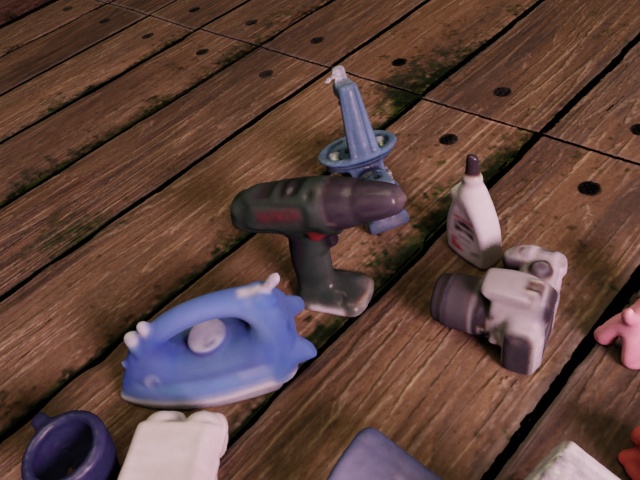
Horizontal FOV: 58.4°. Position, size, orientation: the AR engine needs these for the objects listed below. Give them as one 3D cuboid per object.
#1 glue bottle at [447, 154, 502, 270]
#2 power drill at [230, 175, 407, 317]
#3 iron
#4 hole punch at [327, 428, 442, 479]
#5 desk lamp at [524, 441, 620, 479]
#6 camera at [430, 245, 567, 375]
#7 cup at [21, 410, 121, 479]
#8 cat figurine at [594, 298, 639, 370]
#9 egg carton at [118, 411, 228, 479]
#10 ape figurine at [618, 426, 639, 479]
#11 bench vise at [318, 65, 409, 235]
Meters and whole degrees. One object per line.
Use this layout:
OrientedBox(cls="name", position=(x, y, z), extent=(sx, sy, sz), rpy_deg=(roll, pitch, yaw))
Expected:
OrientedBox(cls="glue bottle", position=(0.196, -0.041, 0.737), extent=(0.037, 0.173, 0.077), rpy_deg=(-35, 47, -19))
OrientedBox(cls="power drill", position=(0.007, 0.003, 0.721), extent=(0.229, 0.209, 0.076), rpy_deg=(7, 48, 22))
OrientedBox(cls="iron", position=(-0.143, 0.120, 0.693), extent=(0.258, 0.142, 0.118), rpy_deg=(-17, 44, -2))
OrientedBox(cls="hole punch", position=(0.060, 0.249, 0.542), extent=(0.100, 0.091, 0.109), rpy_deg=(19, 53, 31))
OrientedBox(cls="desk lamp", position=(0.214, 0.246, 0.412), extent=(0.118, 0.214, 0.202), rpy_deg=(-37, 47, -21))
OrientedBox(cls="camera", position=(0.209, 0.064, 0.680), extent=(0.136, 0.101, 0.143), rpy_deg=(13, 50, 27))
OrientedBox(cls="cup", position=(-0.271, 0.245, 0.636), extent=(0.117, 0.095, 0.092), rpy_deg=(25, 57, 35))
OrientedBox(cls="cat figurine", position=(0.368, 0.062, 0.625), extent=(0.128, 0.118, 0.067), rpy_deg=(-31, 46, -16))
OrientedBox(cls="egg carton", position=(-0.159, 0.255, 0.613), extent=(0.107, 0.069, 0.150), rpy_deg=(-4, 45, 12))
OrientedBox(cls="ape figurine", position=(0.317, 0.200, 0.518), extent=(0.076, 0.092, 0.078), rpy_deg=(10, 49, 24))
OrientedBox(cls="bench vise", position=(0.073, -0.133, 0.831), extent=(0.122, 0.220, 0.206), rpy_deg=(-33, 46, -17))
